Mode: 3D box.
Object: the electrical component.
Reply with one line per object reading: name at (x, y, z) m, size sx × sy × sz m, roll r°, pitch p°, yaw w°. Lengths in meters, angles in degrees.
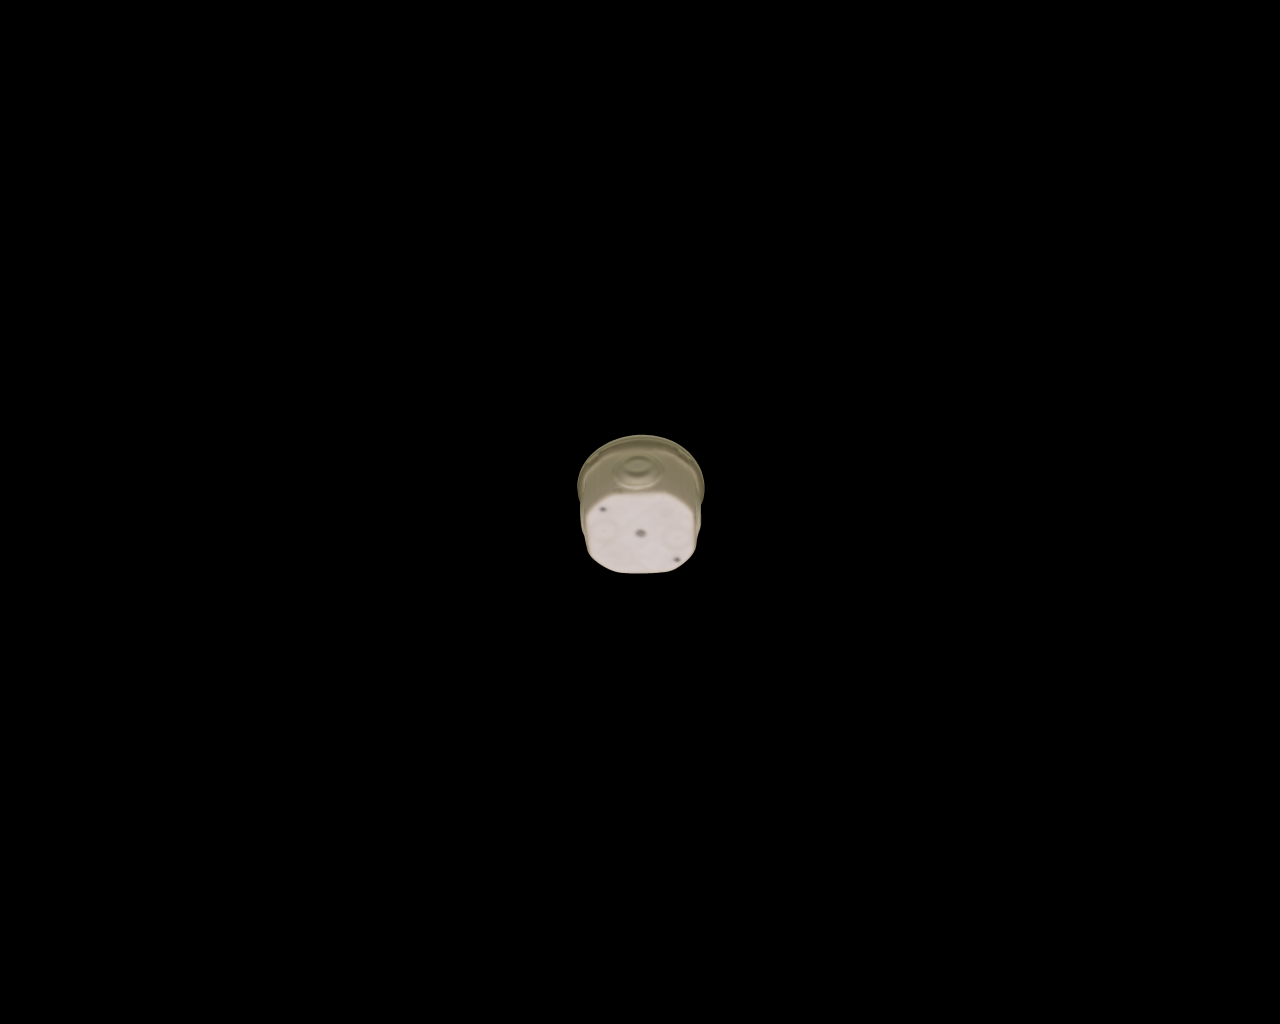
electrical component at (0.001, -0.003, 0.650) m, size 0.080 × 0.080 × 0.051 m, roll 0°, pitch 40°, yaw 0°
